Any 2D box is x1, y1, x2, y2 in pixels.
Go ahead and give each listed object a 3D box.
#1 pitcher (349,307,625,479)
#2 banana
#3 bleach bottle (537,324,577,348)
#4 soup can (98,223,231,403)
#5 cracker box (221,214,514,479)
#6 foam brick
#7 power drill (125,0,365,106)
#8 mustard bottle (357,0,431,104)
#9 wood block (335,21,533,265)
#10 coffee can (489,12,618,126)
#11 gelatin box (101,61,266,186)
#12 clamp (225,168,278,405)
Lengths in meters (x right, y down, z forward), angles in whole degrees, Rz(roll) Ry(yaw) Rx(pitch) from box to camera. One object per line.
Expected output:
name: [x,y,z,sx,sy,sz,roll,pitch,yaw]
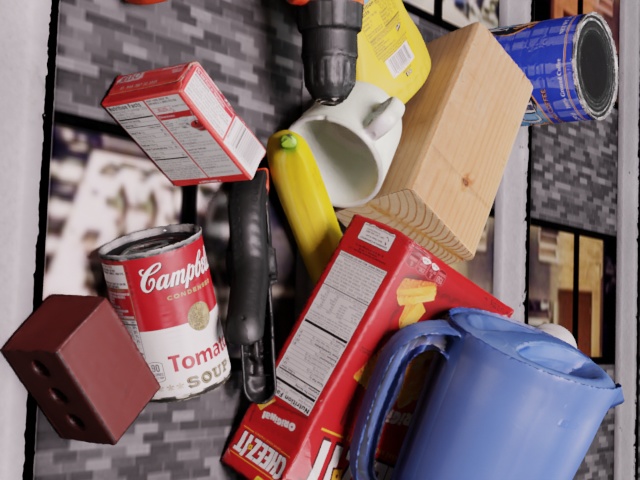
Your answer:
pitcher: [0.104,0.177,0.786,0.144,0.149,0.243,2,112,-62]
banana: [-0.007,-0.013,0.830,0.069,0.037,0.198,-93,165,-53]
bleach bottle: [0.215,0.150,1.101,0.250,0.068,0.102,-20,124,-61]
soup can: [-0.101,0.047,0.701,0.068,0.069,0.102,-28,112,-49]
cracker box: [0.044,0.111,0.829,0.164,0.072,0.213,32,84,-46]
foam brick: [-0.145,0.079,0.654,0.051,0.053,0.078,-51,127,-40]
power drill: [-0.046,-0.192,0.756,0.187,0.057,0.184,0,88,-39]
mustard bottle: [0.025,-0.199,0.879,0.096,0.058,0.191,-47,125,-30]
wood block: [0.104,-0.081,0.932,0.090,0.090,0.206,44,51,-26]
coffee can: [0.206,-0.162,1.047,0.102,0.141,0.103,2,87,-52]
gelatin box: [-0.090,-0.076,0.714,0.089,0.073,0.030,51,50,-37]
clamp: [-0.048,0.030,0.767,0.120,0.039,0.171,94,-3,-52]
